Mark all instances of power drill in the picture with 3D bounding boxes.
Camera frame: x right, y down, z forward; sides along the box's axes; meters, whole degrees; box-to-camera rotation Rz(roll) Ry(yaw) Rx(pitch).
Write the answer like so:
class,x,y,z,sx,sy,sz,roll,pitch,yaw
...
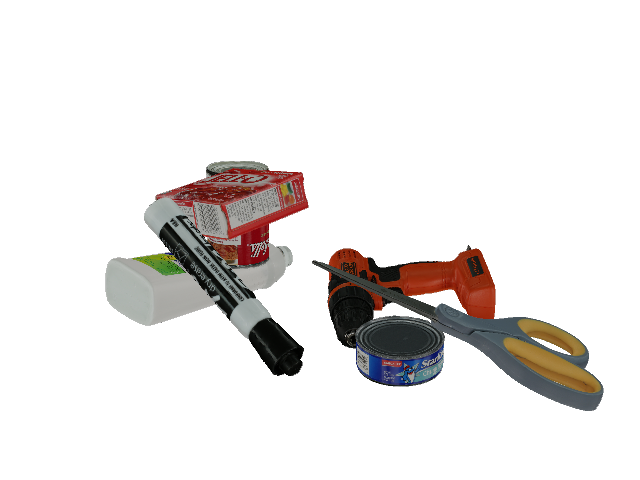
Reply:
class,x,y,z,sx,sy,sz,roll,pitch,yaw
power drill,0.101,0.062,1.220,0.187,0.057,0.184,-1,28,-1

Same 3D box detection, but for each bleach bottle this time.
class,x,y,z,sx,sy,sz,roll,pitch,yaw
bleach bottle,-0.141,0.041,1.354,0.250,0.068,0.103,-15,29,-43

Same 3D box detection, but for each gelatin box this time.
class,x,y,z,sx,sy,sz,roll,pitch,yaw
gelatin box,-0.065,-0.029,0.767,0.073,0.030,0.089,-23,19,-35

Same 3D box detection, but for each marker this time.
class,x,y,z,sx,sy,sz,roll,pitch,yaw
marker,-0.048,0.023,0.530,0.020,0.020,0.121,0,39,-52

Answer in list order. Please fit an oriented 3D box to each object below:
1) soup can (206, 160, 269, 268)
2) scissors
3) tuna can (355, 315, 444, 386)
class,x,y,z,sx,sy,sz,roll,pitch,yaw
soup can,-0.088,-0.029,1.132,0.068,0.102,0.068,1,17,0
scissors,0.098,0.051,0.712,0.202,0.016,0.096,29,24,17
tuna can,0.076,0.106,1.029,0.086,0.034,0.086,-1,22,0
